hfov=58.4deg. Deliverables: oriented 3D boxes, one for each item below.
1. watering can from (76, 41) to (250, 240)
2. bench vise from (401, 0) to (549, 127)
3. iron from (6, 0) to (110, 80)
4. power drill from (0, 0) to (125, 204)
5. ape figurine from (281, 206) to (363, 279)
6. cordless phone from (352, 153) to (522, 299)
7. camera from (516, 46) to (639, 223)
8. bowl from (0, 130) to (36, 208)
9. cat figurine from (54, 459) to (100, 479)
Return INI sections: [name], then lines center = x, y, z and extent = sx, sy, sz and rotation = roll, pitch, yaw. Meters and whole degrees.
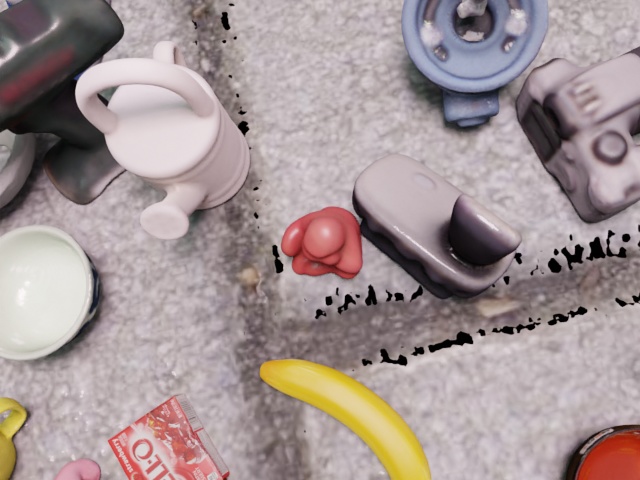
[watering can]
center = -0.127, -0.090, 0.487
extent = 0.101, 0.194, 0.173
rotation = -28, 77, 1
[bench vise]
center = 0.113, -0.222, 0.473
extent = 0.121, 0.220, 0.207
rotation = -23, 77, 2
[iron]
center = -0.291, -0.286, 0.569
extent = 0.118, 0.141, 0.258
rotation = -16, 78, 3
[power drill]
center = -0.249, -0.104, 0.496
extent = 0.075, 0.208, 0.230
rotation = 44, 87, 12
[ape figurine]
center = 0.005, 0.002, 0.507
extent = 0.077, 0.092, 0.076
rotation = 39, 86, 12
[cordless phone]
center = 0.094, -0.025, 0.455
extent = 0.147, 0.185, 0.094
rotation = 36, 85, 12
[camera]
center = 0.265, -0.109, 0.496
extent = 0.137, 0.101, 0.143
rotation = -27, 77, 1
[bowl]
center = -0.352, -0.087, 0.572
extent = 0.167, 0.075, 0.167
rotation = -1, 79, 6
[cat figurine]
center = -0.198, 0.247, 0.469
extent = 0.127, 0.118, 0.067
rotation = 31, 84, 11
